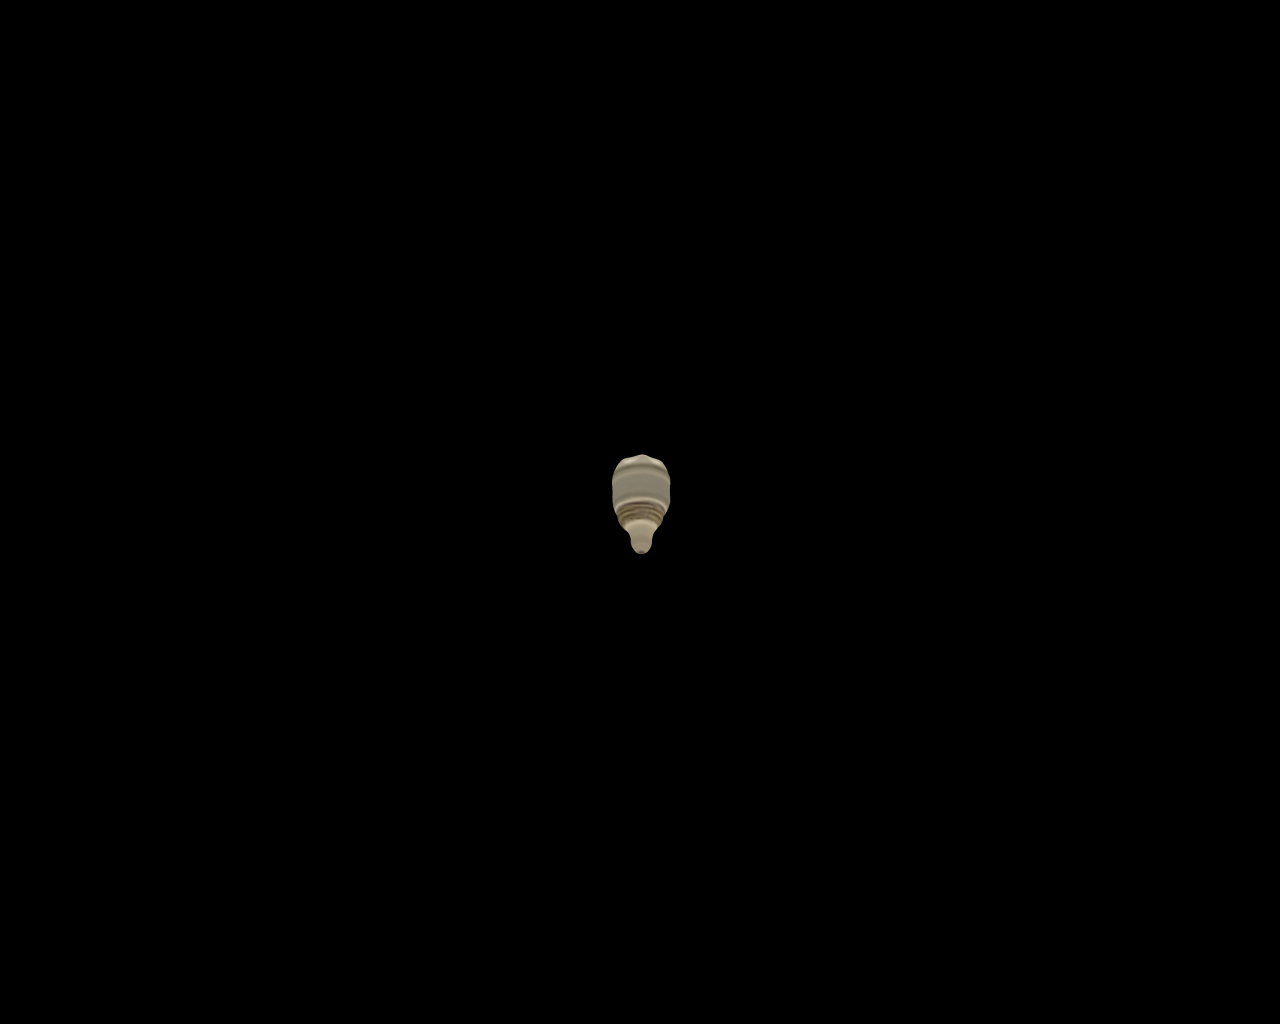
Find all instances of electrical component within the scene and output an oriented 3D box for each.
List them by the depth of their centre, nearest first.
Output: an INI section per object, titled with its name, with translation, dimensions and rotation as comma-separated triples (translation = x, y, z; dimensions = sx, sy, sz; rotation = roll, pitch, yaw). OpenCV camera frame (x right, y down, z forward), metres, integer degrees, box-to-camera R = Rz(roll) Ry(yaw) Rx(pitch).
[electrical component]
translation = 0.001, -0.003, 0.650
dimensions = 0.035, 0.061, 0.035
rotation = 0, -28, 0
